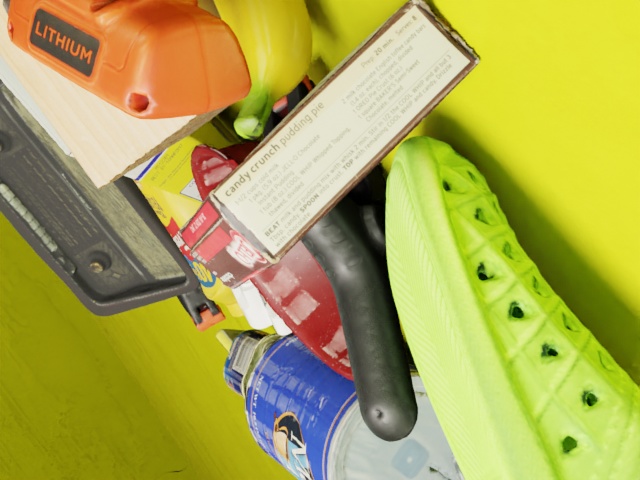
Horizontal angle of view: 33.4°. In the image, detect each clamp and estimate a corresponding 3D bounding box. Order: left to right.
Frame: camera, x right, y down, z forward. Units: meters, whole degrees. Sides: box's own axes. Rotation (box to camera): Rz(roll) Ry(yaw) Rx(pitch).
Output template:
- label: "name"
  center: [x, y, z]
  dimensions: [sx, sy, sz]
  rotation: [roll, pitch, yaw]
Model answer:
- label: "clamp"
  center: [-0.150, 0.011, 1.046]
  dimensions: [0.210, 0.036, 0.164]
  rotation: [55, 168, 26]
- label: "clamp"
  center: [0.025, 0.002, 0.513]
  dimensions: [0.120, 0.039, 0.171]
  rotation: [-11, -100, -67]

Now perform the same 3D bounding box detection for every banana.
- label: "banana"
  center: [-0.053, -0.137, 0.452]
  dimensions: [0.198, 0.037, 0.069]
  rotation: [60, -154, 4]

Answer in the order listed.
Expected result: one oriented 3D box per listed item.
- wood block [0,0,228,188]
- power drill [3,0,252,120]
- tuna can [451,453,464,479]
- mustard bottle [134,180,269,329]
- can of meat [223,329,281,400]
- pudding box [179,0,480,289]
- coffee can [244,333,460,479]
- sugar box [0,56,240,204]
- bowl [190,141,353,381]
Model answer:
- label: "wood block"
  center: [-0.114, -0.141, 0.498]
  dimensions: [0.091, 0.090, 0.206]
  rotation: [-32, 97, 33]
- label: "power drill"
  center: [-0.055, -0.140, 0.351]
  dimensions: [0.185, 0.057, 0.188]
  rotation: [33, 127, 41]
- label: "tuna can"
  center: [0.114, 0.141, 0.595]
  dimensions: [0.086, 0.033, 0.086]
  rotation: [48, 163, 20]
- label: "mustard bottle"
  center: [-0.087, -0.013, 0.804]
  dimensions: [0.191, 0.058, 0.096]
  rotation: [59, 163, -17]
- label: "can of meat"
  center: [-0.016, 0.104, 0.793]
  dimensions: [0.102, 0.057, 0.084]
  rotation: [22, 174, -16]
- label: "pudding box"
  center: [0.000, -0.034, 0.415]
  dimensions: [0.039, 0.113, 0.090]
  rotation: [44, 164, -5]
- label: "coffee can"
  center: [0.024, 0.118, 0.678]
  dimensions: [0.103, 0.102, 0.140]
  rotation: [60, 163, -20]
- label: "sugar box"
  center: [-0.109, -0.073, 0.635]
  dimensions: [0.093, 0.048, 0.176]
  rotation: [46, -172, 23]
- label: "bowl"
  center: [-0.004, 0.001, 0.601]
  dimensions: [0.162, 0.055, 0.162]
  rotation: [48, 163, 19]
